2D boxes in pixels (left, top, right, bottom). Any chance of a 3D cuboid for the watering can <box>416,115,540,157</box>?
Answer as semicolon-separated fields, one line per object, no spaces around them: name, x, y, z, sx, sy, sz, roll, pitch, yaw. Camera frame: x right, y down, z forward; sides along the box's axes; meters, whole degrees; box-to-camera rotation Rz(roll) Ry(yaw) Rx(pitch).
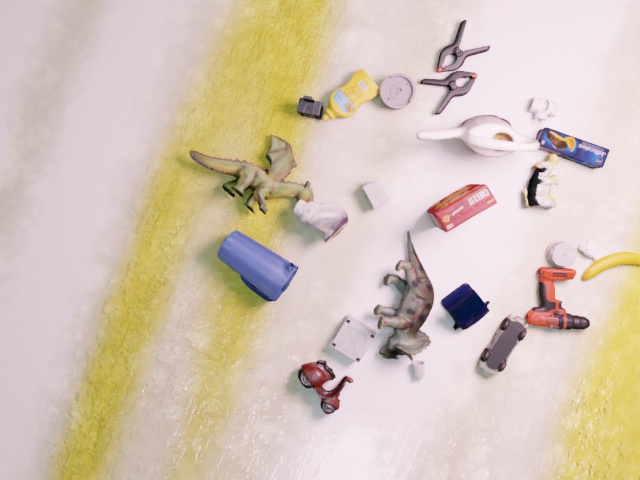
watering can;0.453;-0.308;1.503;0.348;0.228;0.102;9;113;5

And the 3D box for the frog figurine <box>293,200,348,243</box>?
frog figurine;0.005;-0.080;1.598;0.160;0.140;0.120;45;133;4

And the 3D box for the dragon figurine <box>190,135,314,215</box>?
dragon figurine;-0.191;-0.228;1.644;0.410;0.121;0.245;41;78;1
